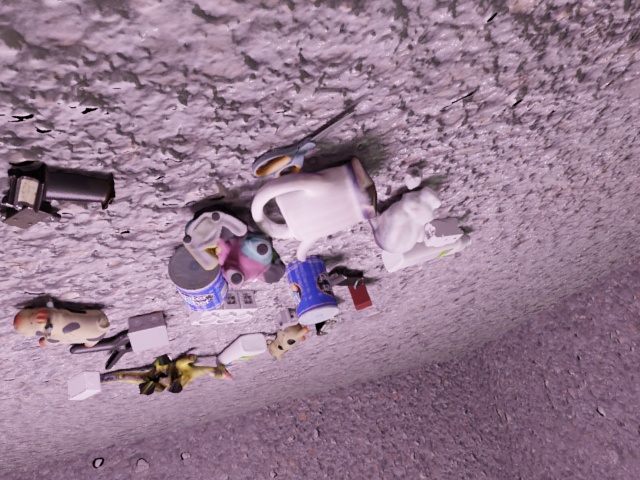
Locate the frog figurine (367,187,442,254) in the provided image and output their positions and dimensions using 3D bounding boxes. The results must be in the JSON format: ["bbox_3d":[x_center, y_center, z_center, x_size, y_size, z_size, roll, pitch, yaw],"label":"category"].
[{"bbox_3d":[0.193,-0.040,1.112,0.158,0.126,0.135,-18,138,28],"label":"frog figurine"}]

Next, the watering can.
[{"bbox_3d":[0.003,-0.049,0.973,0.224,0.106,0.342,-18,158,6],"label":"watering can"}]

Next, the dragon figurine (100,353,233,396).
[{"bbox_3d":[-0.495,0.448,1.692,0.410,0.124,0.239,-2,161,1],"label":"dragon figurine"}]
